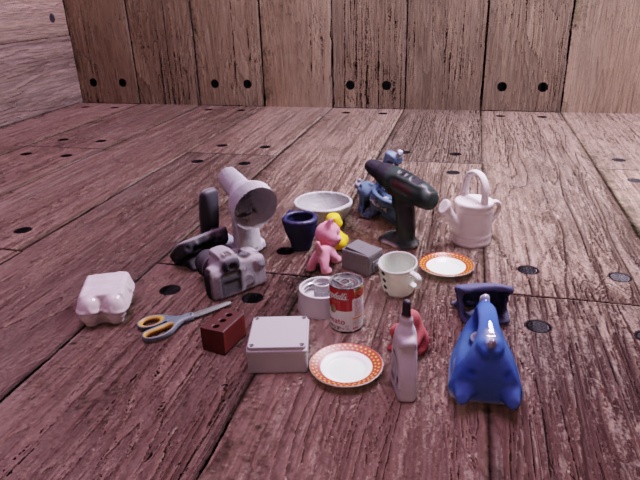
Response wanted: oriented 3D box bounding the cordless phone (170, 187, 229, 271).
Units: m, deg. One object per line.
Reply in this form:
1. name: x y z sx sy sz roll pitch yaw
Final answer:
1. cordless phone: -0.301 -0.032 1.410 0.093 0.185 0.148 17 30 36

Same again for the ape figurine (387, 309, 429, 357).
1. ape figurine: 0.163 0.168 1.046 0.076 0.092 0.077 -3 24 -3

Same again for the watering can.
1. watering can: 0.389 -0.083 1.468 0.173 0.194 0.100 -22 31 -37

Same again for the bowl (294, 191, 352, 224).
1. bowl: 0.009 -0.080 1.634 0.167 0.075 0.167 -1 24 1

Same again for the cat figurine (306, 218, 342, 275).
1. cat figurine: 0.013 0.005 1.390 0.067 0.118 0.128 7 25 19

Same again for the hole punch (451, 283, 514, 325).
1. hole punch: 0.327 0.112 1.161 0.108 0.091 0.101 -1 24 1

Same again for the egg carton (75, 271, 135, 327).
1. egg carton: -0.452 0.122 1.217 0.107 0.069 0.150 -6 24 -10

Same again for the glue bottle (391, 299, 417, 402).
1. glue bottle: 0.139 0.174 0.933 0.037 0.173 0.078 -3 24 -3

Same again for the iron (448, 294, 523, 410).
1. iron: 0.280 0.168 0.976 0.118 0.141 0.258 3 24 10

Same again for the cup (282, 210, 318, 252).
1. cup: -0.056 -0.023 1.487 0.092 0.095 0.117 -13 26 -23

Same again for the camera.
1. camera: -0.216 0.055 1.313 0.143 0.101 0.136 -19 29 -34

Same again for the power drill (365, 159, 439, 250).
1. power drill: 0.201 -0.089 1.477 0.076 0.208 0.228 -22 31 -38

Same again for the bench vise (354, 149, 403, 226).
1. bench vise: 0.172 -0.154 1.612 0.206 0.220 0.122 12 28 28

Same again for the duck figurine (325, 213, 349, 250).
1. duck figurine: 0.036 -0.027 1.500 0.077 0.086 0.104 -3 24 -2

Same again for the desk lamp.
1. desk lamp: -0.198 -0.069 1.452 0.118 0.214 0.202 -17 28 -30
